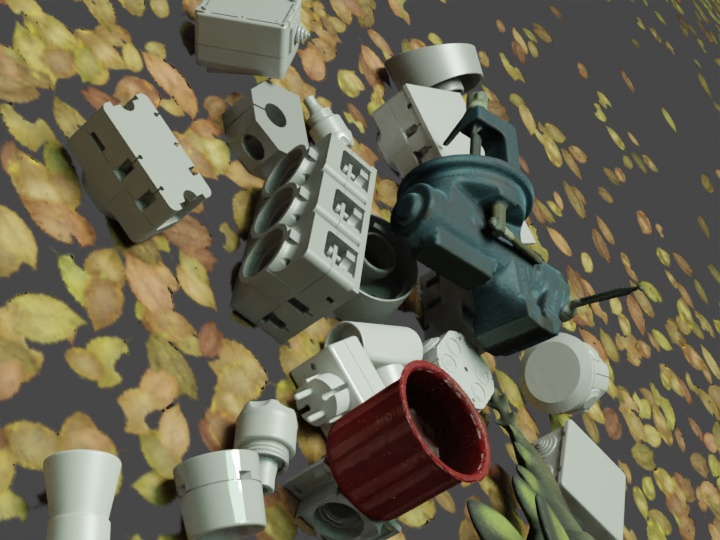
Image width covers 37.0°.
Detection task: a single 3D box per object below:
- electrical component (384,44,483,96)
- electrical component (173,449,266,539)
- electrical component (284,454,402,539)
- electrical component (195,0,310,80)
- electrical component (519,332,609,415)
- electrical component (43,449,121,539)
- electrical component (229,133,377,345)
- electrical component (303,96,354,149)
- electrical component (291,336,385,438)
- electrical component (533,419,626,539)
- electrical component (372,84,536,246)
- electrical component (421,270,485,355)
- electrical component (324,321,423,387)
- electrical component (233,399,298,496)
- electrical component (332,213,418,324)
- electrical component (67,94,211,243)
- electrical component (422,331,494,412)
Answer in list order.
[{"bbox_3d":[0.084,-0.218,1.183,0.099,0.099,0.064,-8,75,-55],"label":"electrical component"},{"bbox_3d":[-0.088,0.145,0.682,0.055,0.055,0.047,13,55,-46],"label":"electrical component"},{"bbox_3d":[-0.010,0.162,0.779,0.081,0.042,0.063,45,31,-17],"label":"electrical component"},{"bbox_3d":[-0.092,-0.206,0.945,0.096,0.061,0.061,11,39,5],"label":"electrical component"},{"bbox_3d":[0.203,0.105,1.068,0.051,0.080,0.080,19,48,-50],"label":"electrical component"},{"bbox_3d":[-0.159,0.139,0.608,0.044,0.044,0.065,24,50,-40],"label":"electrical component"},{"bbox_3d":[-0.046,-0.030,0.854,0.062,0.089,0.150,38,37,-25],"label":"electrical component"},{"bbox_3d":[-0.034,-0.137,1.015,0.035,0.035,0.061,-19,75,-56],"label":"electrical component"},{"bbox_3d":[-0.023,0.095,0.814,0.077,0.047,0.065,-17,74,-57],"label":"electrical component"},{"bbox_3d":[0.201,0.204,1.006,0.100,0.048,0.099,45,34,-16],"label":"electrical component"},{"bbox_3d":[0.094,-0.094,1.117,0.105,0.060,0.186,-4,65,-53],"label":"electrical component"},{"bbox_3d":[0.096,0.035,1.012,0.050,0.056,0.089,32,40,-32],"label":"electrical component"},{"bbox_3d":[0.017,0.082,0.880,0.077,0.044,0.079,9,55,-49],"label":"electrical component"},{"bbox_3d":[-0.066,0.124,0.738,0.043,0.043,0.062,33,41,-31],"label":"electrical component"},{"bbox_3d":[0.000,0.000,0.934,0.099,0.064,0.099,19,51,-25],"label":"electrical component"},{"bbox_3d":[-0.161,-0.071,0.773,0.089,0.056,0.050,56,33,0],"label":"electrical component"},{"bbox_3d":[0.074,0.096,0.934,0.080,0.051,0.080,32,40,-32],"label":"electrical component"}]
